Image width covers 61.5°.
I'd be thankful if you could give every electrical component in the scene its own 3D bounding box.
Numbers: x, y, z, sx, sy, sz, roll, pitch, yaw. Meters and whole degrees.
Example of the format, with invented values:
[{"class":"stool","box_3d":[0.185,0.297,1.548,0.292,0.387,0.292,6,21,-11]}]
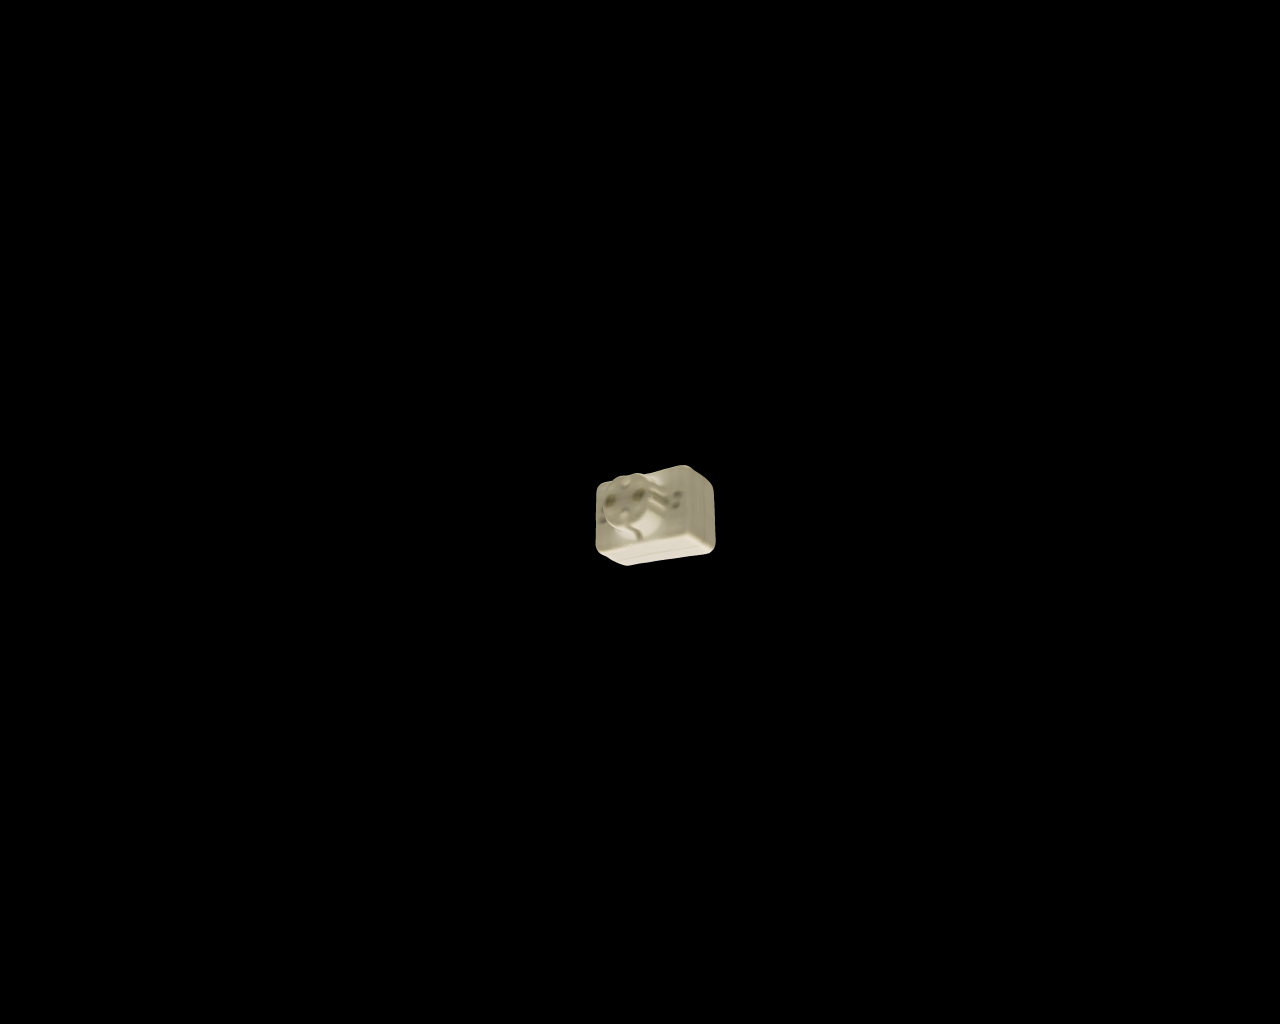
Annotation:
[{"class":"electrical component","box_3d":[0.001,-0.003,0.650,0.065,0.047,0.076,-11,-23,27]}]
